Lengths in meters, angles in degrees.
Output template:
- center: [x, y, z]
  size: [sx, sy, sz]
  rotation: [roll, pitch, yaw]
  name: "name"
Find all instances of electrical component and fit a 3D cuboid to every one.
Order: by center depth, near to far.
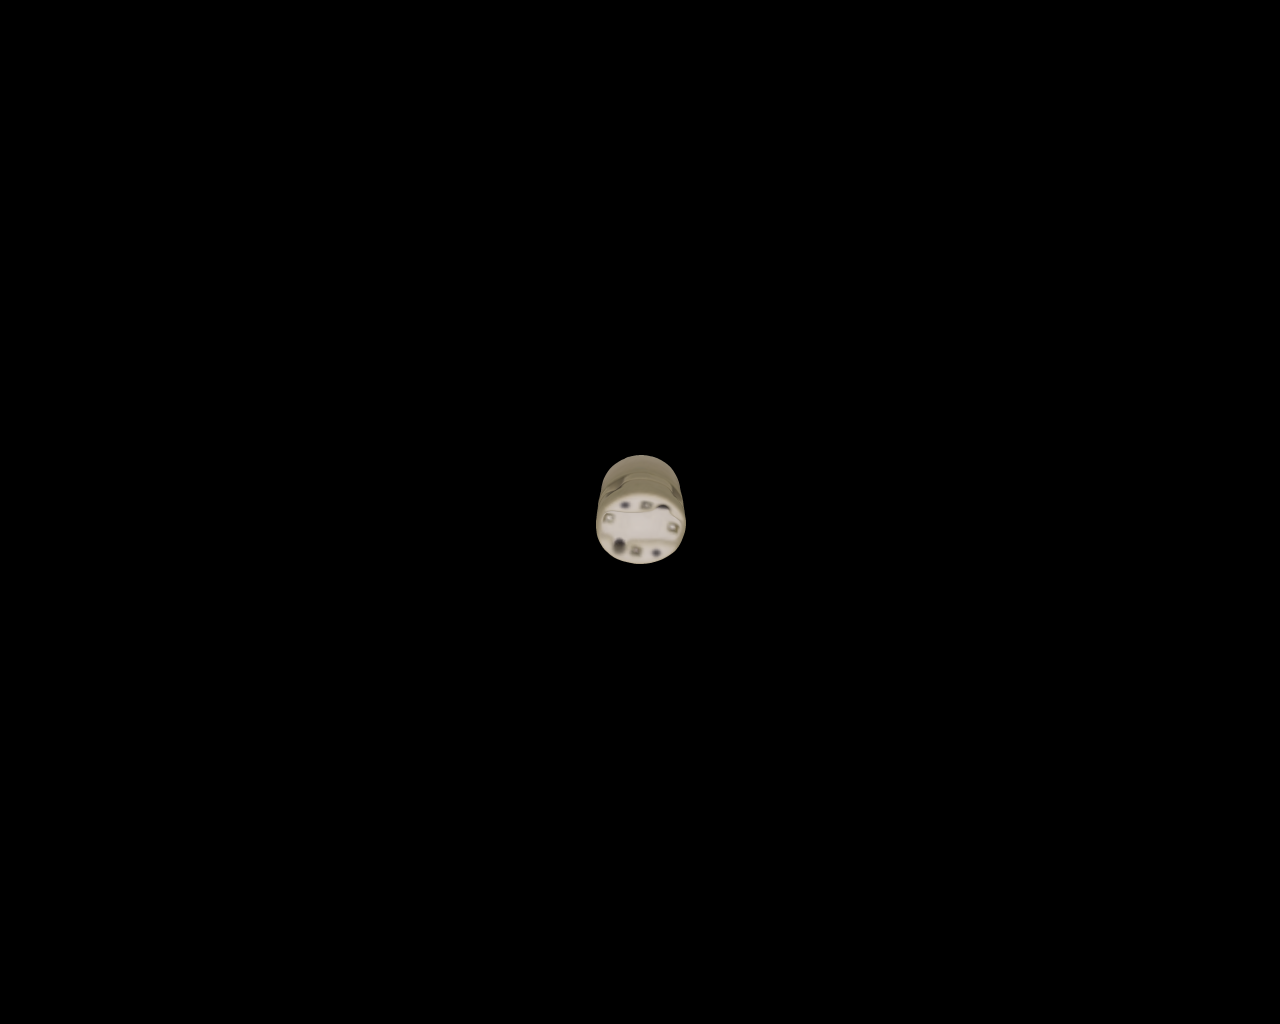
- center: [0.001, -0.003, 0.650]
  size: [0.055, 0.055, 0.047]
  rotation: [0, 35, 0]
  name: "electrical component"
